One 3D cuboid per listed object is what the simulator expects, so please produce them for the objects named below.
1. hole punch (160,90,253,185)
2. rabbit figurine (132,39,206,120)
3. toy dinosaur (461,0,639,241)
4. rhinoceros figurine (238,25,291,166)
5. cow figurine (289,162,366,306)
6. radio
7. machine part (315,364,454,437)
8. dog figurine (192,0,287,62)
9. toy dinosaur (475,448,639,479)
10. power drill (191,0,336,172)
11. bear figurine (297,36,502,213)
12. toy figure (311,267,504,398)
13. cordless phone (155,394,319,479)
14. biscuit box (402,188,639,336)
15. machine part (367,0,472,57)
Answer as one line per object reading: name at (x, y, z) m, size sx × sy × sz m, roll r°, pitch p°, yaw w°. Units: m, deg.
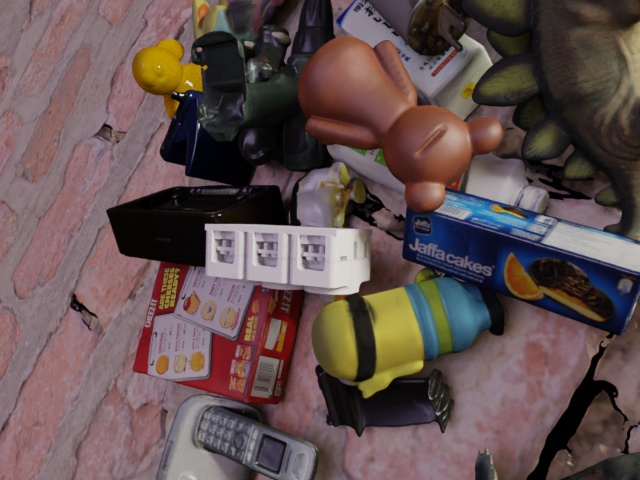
hole punch at (-0.147, -0.139, 0.757) m, size 0.092 × 0.142 × 0.115 m, roll 41°, pitch 112°, yaw 40°
rabbit figurine at (-0.206, -0.238, 0.805) m, size 0.122 × 0.173 × 0.162 m, roll -47°, pitch 57°, yaw 17°
toy dinosaur at (0.224, -0.196, 0.443) m, size 0.199 × 0.105 × 0.470 m, roll -1°, pitch 100°, yaw 35°
rhinoceros figurine at (-0.071, -0.192, 0.731) m, size 0.073 × 0.112 × 0.190 m, roll 4°, pitch 84°, yaw 39°
cow figurine at (-0.003, -0.001, 0.637) m, size 0.098 × 0.068 × 0.167 m, roll -6°, pitch 70°, yaw 34°
radio at (-0.161, -0.025, 0.714) m, size 0.230 × 0.131 × 0.073 m, roll 6°, pitch 114°, yaw 37°
machine part at (0.061, 0.158, 0.541) m, size 0.139 × 0.039 × 0.084 m, roll -5°, pitch 98°, yaw 28°
dog figurine at (-0.080, -0.376, 0.809) m, size 0.219 × 0.108 × 0.191 m, roll -14°, pitch 65°, yaw 28°
toy dinosaur at (0.228, 0.216, 0.371) m, size 0.405 × 0.131 × 0.192 m, roll -27°, pitch 60°, yaw 19°
power drill at (-0.053, -0.195, 0.641) m, size 0.086 × 0.207 × 0.231 m, roll 5°, pitch 102°, yaw 30°
bear figurine at (0.074, -0.114, 0.534) m, size 0.196 × 0.132 × 0.120 m, roll 40°, pitch 96°, yaw 15°
toy figure at (0.081, 0.078, 0.509) m, size 0.180 × 0.089 × 0.082 m, roll -17°, pitch 32°, yaw 4°
cordless phone at (-0.087, 0.261, 0.597) m, size 0.184 × 0.088 × 0.146 m, roll 8°, pitch 78°, yaw 33°
biscuit box at (0.175, 0.011, 0.480) m, size 0.203 × 0.059 × 0.062 m, roll 20°, pitch 125°, yaw 31°
machine part at (0.087, -0.273, 0.572) m, size 0.079 × 0.079 × 0.243 m, roll -41°, pitch 53°, yaw 17°
